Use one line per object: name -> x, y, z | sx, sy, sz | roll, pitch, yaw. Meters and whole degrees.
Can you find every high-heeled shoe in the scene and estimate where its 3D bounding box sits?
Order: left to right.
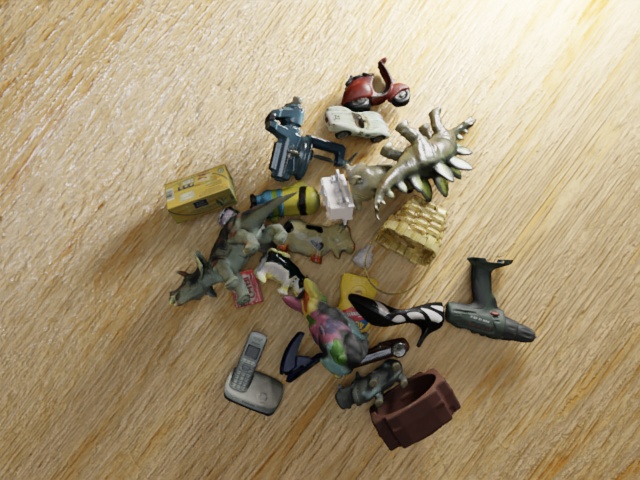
high-heeled shoe -> 0.200, 0.162, 1.348 | 0.249, 0.086, 0.145 | 35, 62, -6

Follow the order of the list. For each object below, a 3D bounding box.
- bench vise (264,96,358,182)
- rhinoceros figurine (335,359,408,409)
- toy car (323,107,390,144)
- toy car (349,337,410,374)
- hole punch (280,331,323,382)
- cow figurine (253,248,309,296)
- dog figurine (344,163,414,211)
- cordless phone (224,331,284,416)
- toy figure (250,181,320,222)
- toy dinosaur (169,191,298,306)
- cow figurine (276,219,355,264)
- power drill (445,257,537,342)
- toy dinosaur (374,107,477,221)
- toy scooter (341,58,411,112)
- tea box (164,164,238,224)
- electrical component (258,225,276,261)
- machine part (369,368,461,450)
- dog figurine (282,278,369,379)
bench vise -> -0.030, -0.245, 1.383 | 0.240, 0.129, 0.223 | 13, 77, -18
rhinoceros figurine -> 0.126, 0.358, 1.342 | 0.190, 0.112, 0.073 | -29, 107, -11
toy car -> 0.097, -0.293, 1.364 | 0.201, 0.056, 0.073 | -1, 62, -34
toy car -> 0.127, 0.289, 1.356 | 0.202, 0.089, 0.053 | -17, 88, 2
hole punch -> -0.059, 0.292, 1.344 | 0.116, 0.142, 0.092 | -38, 88, -14
cow figurine -> -0.079, 0.093, 1.377 | 0.167, 0.068, 0.098 | 32, 92, -12
dog figurine -> 0.167, -0.156, 1.344 | 0.191, 0.172, 0.121 | -15, 97, 8
cordless phone -> -0.150, 0.336, 1.367 | 0.147, 0.088, 0.184 | 21, 83, 3
toy figure -> -0.089, -0.093, 1.378 | 0.180, 0.089, 0.082 | -5, 128, -11
toy dinosaur -> -0.208, 0.014, 1.324 | 0.192, 0.131, 0.404 | 40, 97, 35
cow figurine -> -0.003, -0.004, 1.382 | 0.195, 0.085, 0.127 | 18, 89, 7
power drill -> 0.441, 0.147, 1.365 | 0.232, 0.086, 0.207 | 6, 94, 5
toy dinosaur -> 0.250, -0.195, 1.298 | 0.471, 0.105, 0.199 | -34, 71, -30
toy scooter -> 0.140, -0.404, 1.403 | 0.184, 0.075, 0.135 | -11, 87, -2
tea box -> -0.307, -0.119, 1.385 | 0.170, 0.068, 0.098 | -17, 53, 1
electrical component -> -0.145, 0.012, 1.398 | 0.063, 0.021, 0.094 | 25, 89, -32
machine part -> 0.225, 0.403, 1.289 | 0.201, 0.201, 0.087 | -30, 89, 0
dog figurine -> 0.007, 0.199, 1.276 | 0.108, 0.191, 0.219 | -42, 96, 14
